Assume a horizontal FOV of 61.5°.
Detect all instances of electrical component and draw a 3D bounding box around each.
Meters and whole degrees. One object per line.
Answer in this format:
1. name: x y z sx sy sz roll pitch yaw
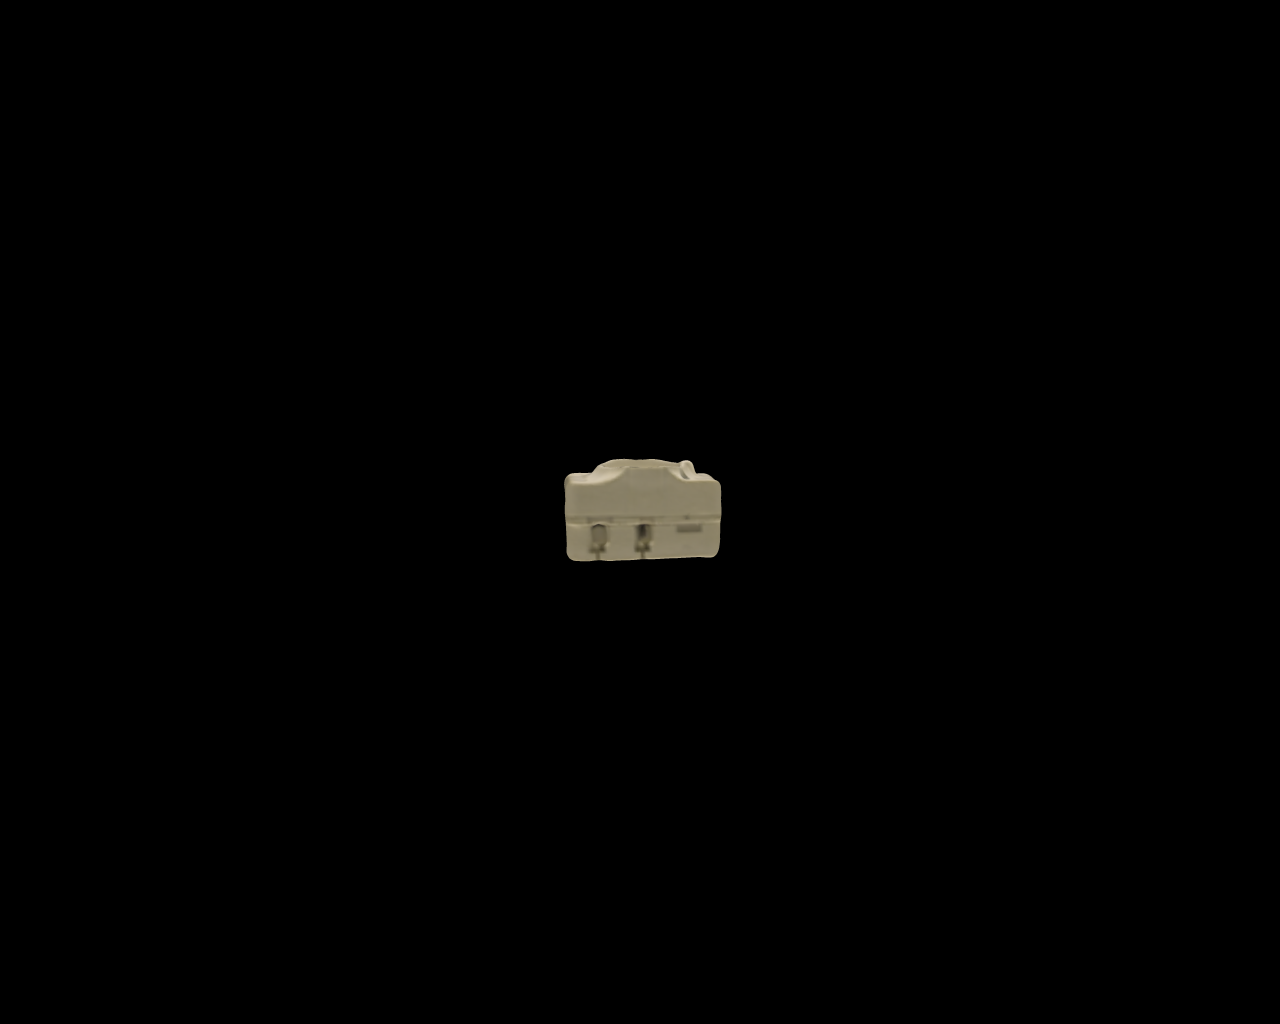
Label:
1. electrical component: 0.001 -0.003 0.650 0.089 0.055 0.050 -1 8 -5
